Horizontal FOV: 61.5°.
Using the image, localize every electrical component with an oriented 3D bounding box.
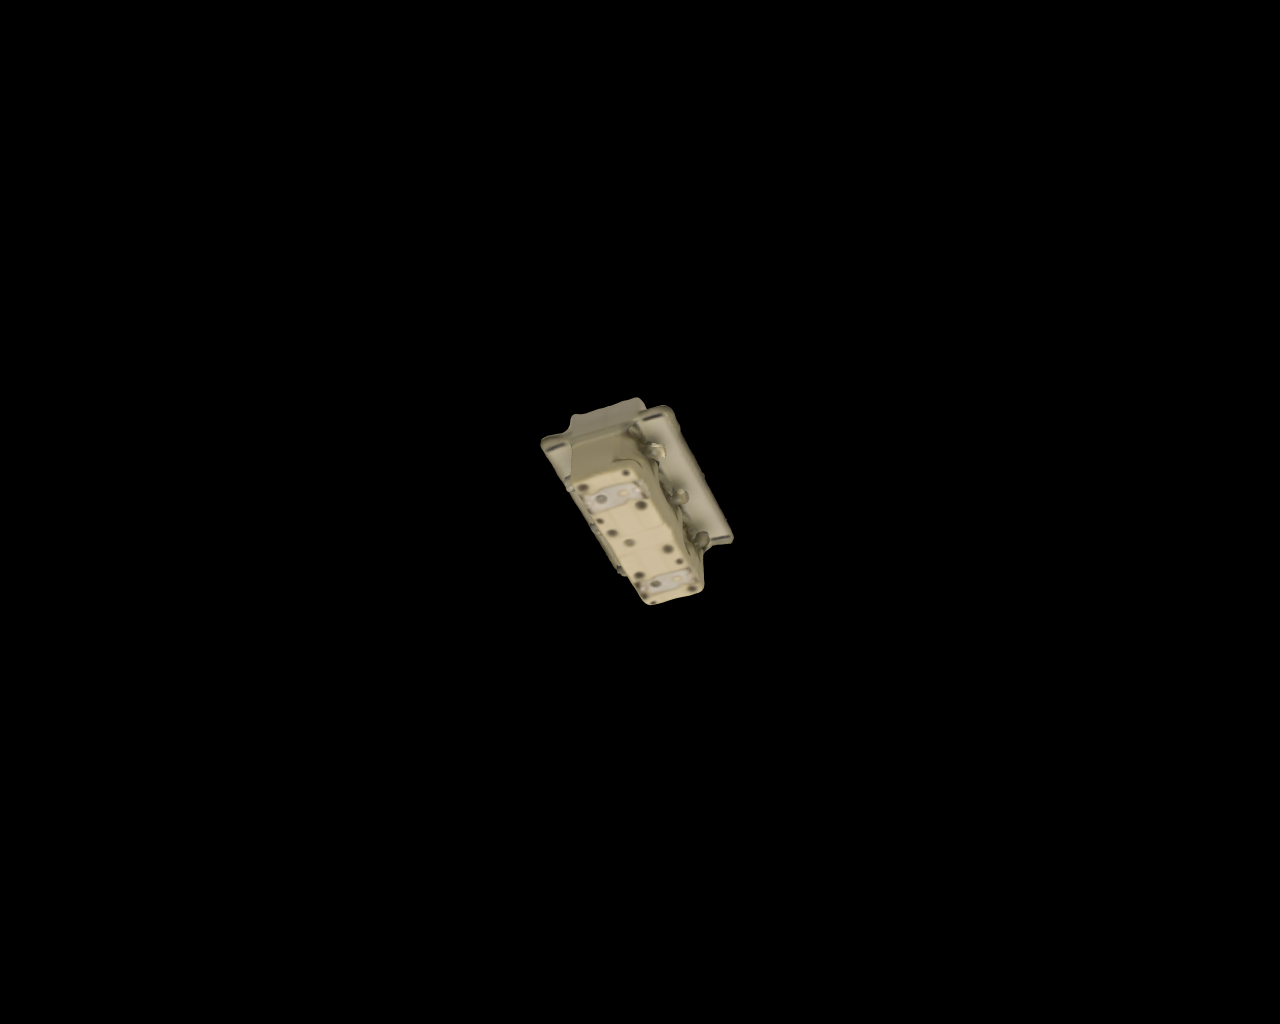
[{"bbox_3d":[0.001,-0.003,0.650,0.079,0.063,0.121,-15,-46,15],"label":"electrical component"}]
